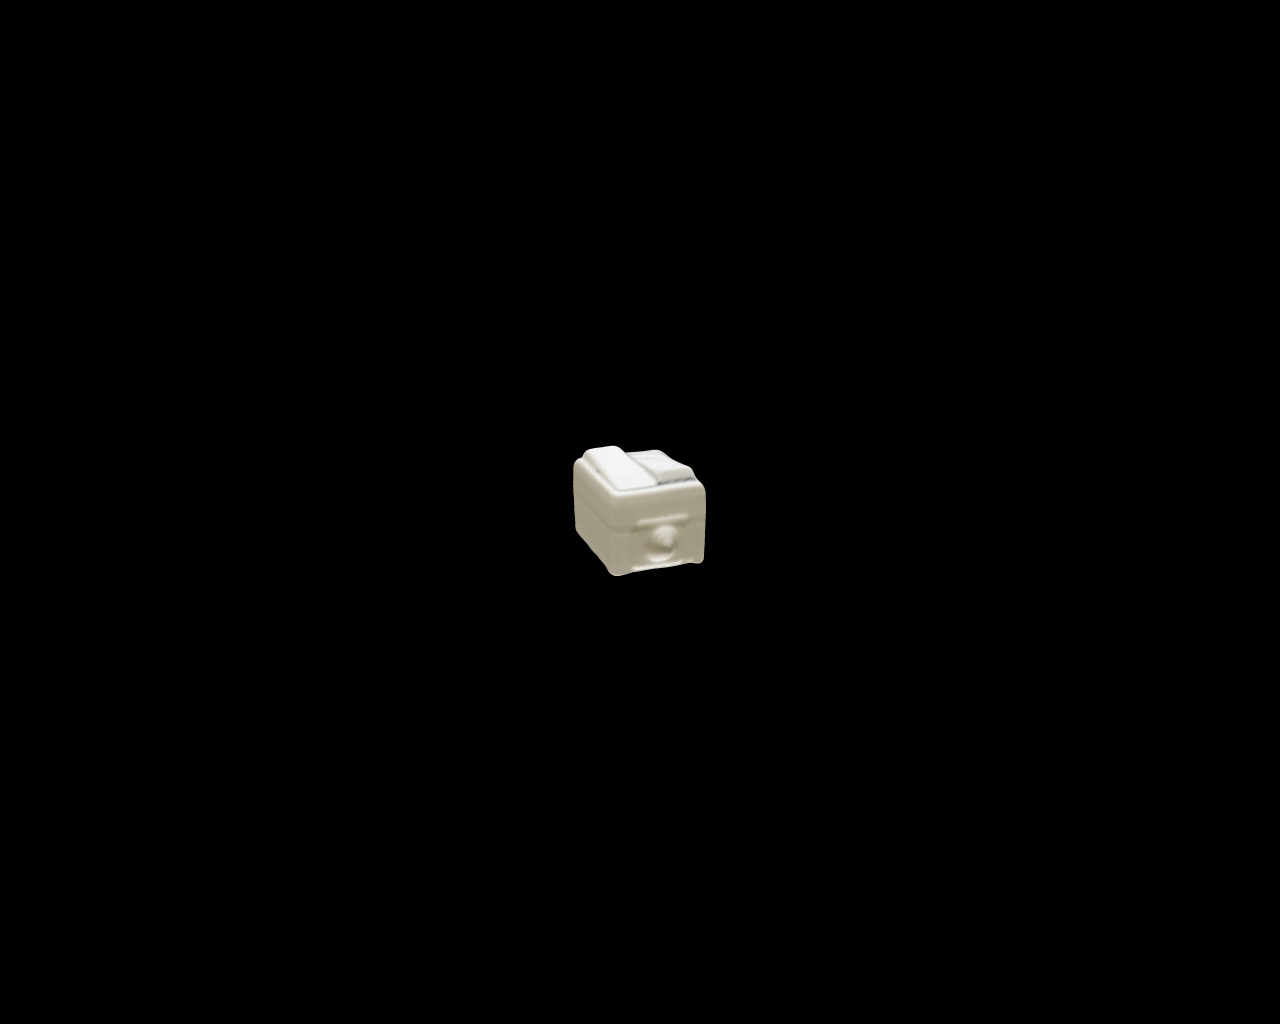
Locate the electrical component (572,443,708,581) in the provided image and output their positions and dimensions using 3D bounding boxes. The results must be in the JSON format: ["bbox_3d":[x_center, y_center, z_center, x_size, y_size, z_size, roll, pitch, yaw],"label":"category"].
[{"bbox_3d":[0.001,-0.003,0.650,0.062,0.061,0.096,-7,22,-18],"label":"electrical component"}]
